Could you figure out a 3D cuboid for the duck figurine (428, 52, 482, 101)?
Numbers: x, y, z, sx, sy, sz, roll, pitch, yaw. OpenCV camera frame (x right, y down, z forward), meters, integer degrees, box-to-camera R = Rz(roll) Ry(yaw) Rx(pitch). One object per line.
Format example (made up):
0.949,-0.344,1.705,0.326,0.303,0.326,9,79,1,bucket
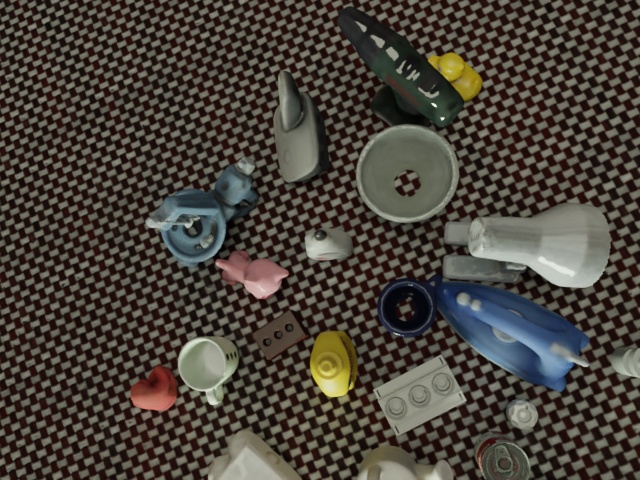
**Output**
0.225,-0.283,0.970,0.104,0.086,0.077,23,85,11,duck figurine

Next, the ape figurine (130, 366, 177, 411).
-0.283,0.252,0.954,0.078,0.092,0.076,-33,78,2,ape figurine

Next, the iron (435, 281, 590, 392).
0.279,0.128,0.870,0.258,0.141,0.119,28,86,11,iron

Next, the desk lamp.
0.292,0.011,0.850,0.203,0.213,0.118,2,81,8,desk lamp

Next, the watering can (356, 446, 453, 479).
0.104,0.363,0.830,0.173,0.194,0.101,-45,78,-1,watering can

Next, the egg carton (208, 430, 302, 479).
-0.101,0.386,0.919,0.150,0.069,0.107,38,88,12,egg carton

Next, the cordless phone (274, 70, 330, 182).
-0.044,-0.184,0.941,0.094,0.185,0.147,-13,79,6,cordless phone

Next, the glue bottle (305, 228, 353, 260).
0.008,0.003,0.911,0.078,0.173,0.037,-10,80,7,glue bottle

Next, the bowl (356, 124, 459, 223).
0.145,-0.104,0.959,0.167,0.075,0.167,-1,81,8,bowl

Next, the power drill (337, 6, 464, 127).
0.124,-0.252,0.917,0.229,0.208,0.075,40,88,12,power drill

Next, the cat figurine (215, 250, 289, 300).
-0.112,0.056,0.948,0.127,0.118,0.067,19,84,11,cat figurine

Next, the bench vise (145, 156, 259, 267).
-0.197,-0.060,0.926,0.121,0.220,0.207,22,85,11,bench vise

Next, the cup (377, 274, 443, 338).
0.148,0.100,0.916,0.118,0.095,0.091,-44,78,0,cup
